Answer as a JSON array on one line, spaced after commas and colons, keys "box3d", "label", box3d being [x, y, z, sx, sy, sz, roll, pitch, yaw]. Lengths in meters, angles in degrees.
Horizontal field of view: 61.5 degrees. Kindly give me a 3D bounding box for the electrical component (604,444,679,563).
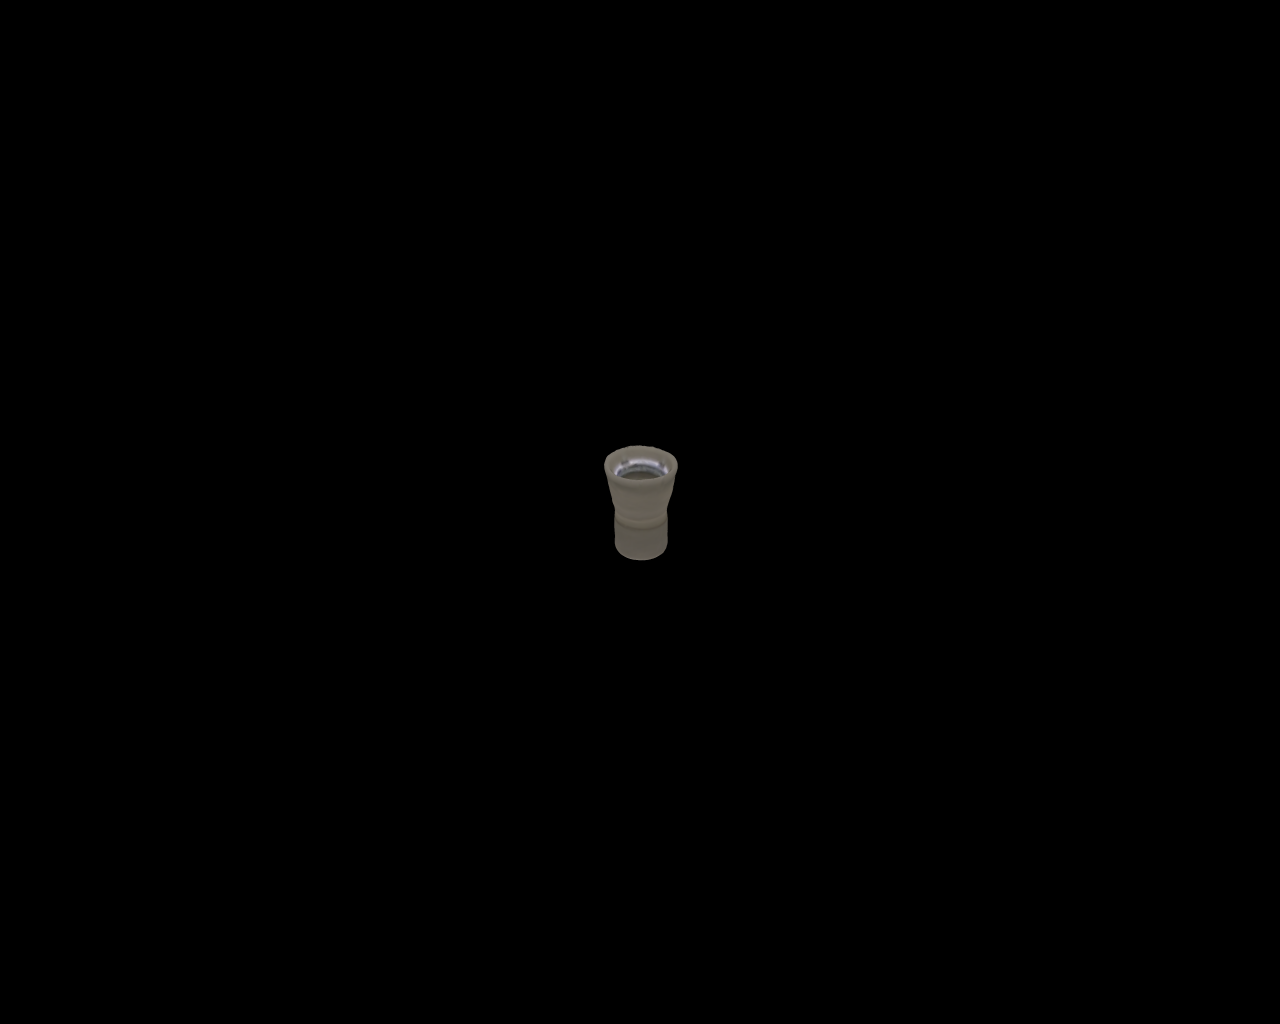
[{"box3d": [0.001, -0.003, 0.650, 0.044, 0.065, 0.044, 0, 34, 0], "label": "electrical component"}]
